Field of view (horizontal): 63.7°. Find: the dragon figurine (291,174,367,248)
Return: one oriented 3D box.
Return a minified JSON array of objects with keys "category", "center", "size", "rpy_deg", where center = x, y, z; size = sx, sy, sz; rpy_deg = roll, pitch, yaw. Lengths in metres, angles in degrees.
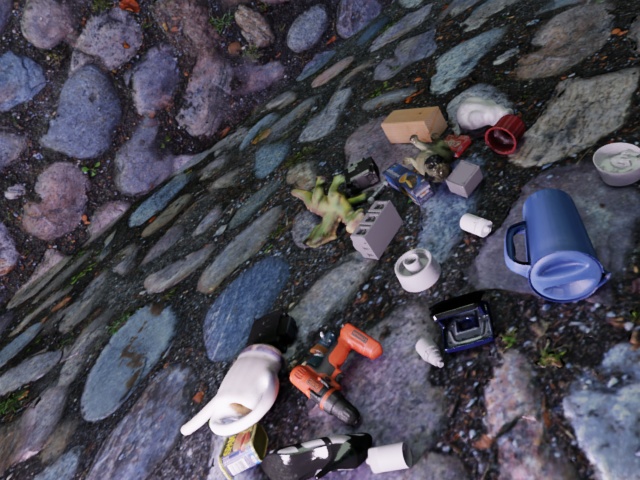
[{"category":"dragon figurine","center":[0.005,-0.085,1.693],"size":[0.409,0.120,0.247],"rpy_deg":[-2,52,45]}]

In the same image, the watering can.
[{"category":"watering can","center":[-0.207,0.372,1.259],"size":[0.343,0.103,0.229],"rpy_deg":[-26,26,41]}]

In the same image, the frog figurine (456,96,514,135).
[{"category":"frog figurine","center":[0.508,-0.393,1.599],"size":[0.139,0.122,0.159],"rpy_deg":[-29,13,-28]}]
